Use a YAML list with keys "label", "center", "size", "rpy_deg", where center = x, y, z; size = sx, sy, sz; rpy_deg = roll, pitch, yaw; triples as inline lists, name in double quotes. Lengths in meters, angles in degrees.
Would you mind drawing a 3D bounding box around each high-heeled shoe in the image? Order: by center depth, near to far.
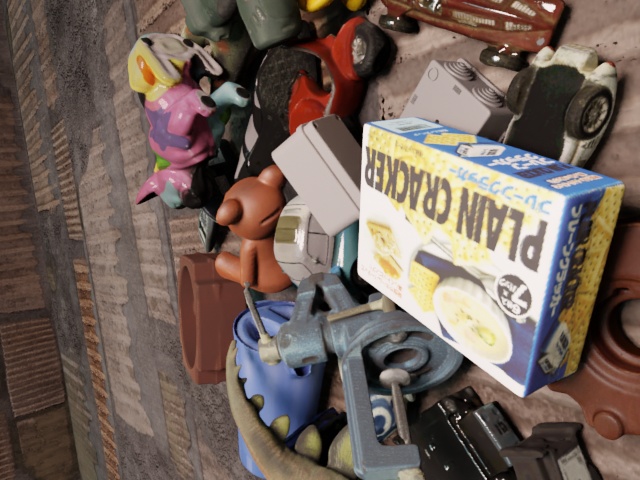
- label: "high-heeled shoe"
  center: [-0.061, -0.170, 0.752]
  size: [0.145, 0.086, 0.248]
  rpy_deg: [-119, 50, -78]

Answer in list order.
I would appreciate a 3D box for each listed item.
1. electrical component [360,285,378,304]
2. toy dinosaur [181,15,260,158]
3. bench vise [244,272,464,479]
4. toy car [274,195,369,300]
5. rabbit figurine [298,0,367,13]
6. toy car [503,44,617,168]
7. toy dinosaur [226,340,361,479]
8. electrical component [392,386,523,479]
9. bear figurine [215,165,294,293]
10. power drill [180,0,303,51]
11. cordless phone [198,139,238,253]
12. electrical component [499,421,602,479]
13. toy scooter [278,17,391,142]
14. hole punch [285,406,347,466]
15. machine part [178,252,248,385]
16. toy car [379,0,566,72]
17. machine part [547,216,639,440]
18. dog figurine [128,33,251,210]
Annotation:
- label: "electrical component"
  center: [0.037, 0.068, 0.694]
  size: [0.094, 0.021, 0.063]
  rpy_deg: [26, 119, 46]
- label: "toy dinosaur"
  center: [-0.137, -0.334, 0.754]
  size: [0.192, 0.131, 0.404]
  rpy_deg: [-9, 98, 53]
- label: "bench vise"
  center: [0.044, 0.128, 0.519]
  size: [0.241, 0.224, 0.128]
  rpy_deg: [-97, 3, -47]
- label: "toy car"
  center: [-0.001, -0.002, 0.643]
  size: [0.109, 0.103, 0.161]
  rpy_deg: [5, 91, 48]
- label: "rabbit figurine"
  center: [0.011, -0.320, 0.551]
  size: [0.173, 0.122, 0.162]
  rpy_deg: [36, 131, 45]
- label: "toy car"
  center: [0.182, -0.059, 0.453]
  size: [0.074, 0.056, 0.201]
  rpy_deg: [42, 128, 46]
- label: "toy dinosaur"
  center: [0.024, 0.320, 0.601]
  size: [0.471, 0.198, 0.105]
  rpy_deg: [47, 133, 1]
- label: "electrical component"
  center: [0.150, 0.223, 0.558]
  size: [0.115, 0.058, 0.134]
  rpy_deg: [55, 137, 26]
- label: "bear figurine"
  center: [-0.091, -0.016, 0.714]
  size: [0.132, 0.120, 0.195]
  rpy_deg: [28, 155, 36]
- label: "power drill"
  center: [-0.106, -0.317, 0.588]
  size: [0.207, 0.086, 0.231]
  rpy_deg: [3, 121, 56]
- label: "cordless phone"
  center: [-0.193, -0.071, 0.916]
  size: [0.147, 0.089, 0.184]
  rpy_deg: [63, 151, 20]
- label: "electrical component"
  center: [0.213, 0.226, 0.467]
  size: [0.048, 0.075, 0.119]
  rpy_deg: [-28, 80, 52]
- label: "toy scooter"
  center: [-0.003, -0.180, 0.628]
  size: [0.135, 0.075, 0.183]
  rpy_deg: [36, 126, 20]
- label: "hole punch"
  center: [-0.004, 0.295, 0.720]
  size: [0.092, 0.142, 0.115]
  rpy_deg: [-10, 102, 57]
- label: "machine part"
  center: [-0.181, 0.124, 0.900]
  size: [0.201, 0.087, 0.201]
  rpy_deg: [-172, 79, -67]
- label: "toy car"
  center: [0.124, -0.219, 0.491]
  size: [0.202, 0.053, 0.089]
  rpy_deg: [42, 126, 40]
- label: "machine part"
  center: [0.242, 0.065, 0.404]
  size: [0.180, 0.056, 0.179]
  rpy_deg: [14, 108, 49]
- label: "dog figurine"
  center: [-0.208, -0.147, 0.749]
  size: [0.191, 0.108, 0.219]
  rpy_deg: [43, 125, 3]
